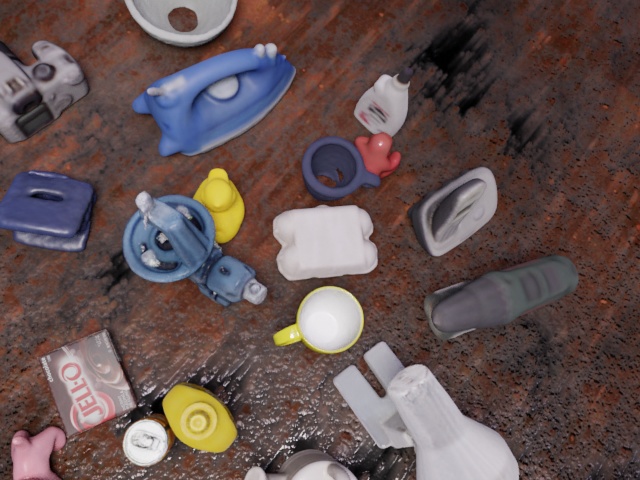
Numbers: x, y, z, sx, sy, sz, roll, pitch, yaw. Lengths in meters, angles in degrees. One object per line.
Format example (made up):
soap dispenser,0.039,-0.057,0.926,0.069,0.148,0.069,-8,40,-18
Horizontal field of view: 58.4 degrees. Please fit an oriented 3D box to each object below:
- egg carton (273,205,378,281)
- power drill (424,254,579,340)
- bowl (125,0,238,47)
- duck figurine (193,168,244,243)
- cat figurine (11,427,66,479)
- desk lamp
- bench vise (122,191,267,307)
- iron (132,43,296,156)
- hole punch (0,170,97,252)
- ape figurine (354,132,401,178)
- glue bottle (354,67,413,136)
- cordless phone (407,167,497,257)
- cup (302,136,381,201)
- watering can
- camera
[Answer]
egg carton,0.008,0.003,0.836,0.150,0.069,0.107,-6,78,-12
power drill,0.224,0.086,0.786,0.230,0.208,0.075,-18,80,-14
bowl,-0.211,-0.361,0.879,0.167,0.074,0.167,3,76,-10
duck figurine,-0.144,-0.051,0.811,0.077,0.086,0.104,1,76,-11
cat figurine,-0.343,0.290,0.673,0.067,0.117,0.128,-8,78,-13
desk lamp,0.127,0.234,0.728,0.118,0.213,0.203,-36,85,-16
bench vise,-0.156,0.002,0.726,0.207,0.219,0.121,15,74,-7
iron,-0.137,-0.228,0.826,0.259,0.141,0.118,-31,84,-16
hole punch,-0.364,-0.045,0.764,0.109,0.091,0.101,9,75,-9
ape figurine,0.086,-0.133,0.873,0.078,0.092,0.076,42,73,1
glue bottle,0.103,-0.211,0.852,0.078,0.173,0.037,38,73,0
cordless phone,0.216,-0.057,0.831,0.148,0.185,0.094,-36,85,-17
cup,0.025,-0.092,0.849,0.118,0.095,0.092,16,74,-7
watering can,-0.005,0.318,0.693,0.173,0.194,0.101,-2,77,-11
camera,-0.423,-0.233,0.793,0.143,0.100,0.137,-43,88,-17
